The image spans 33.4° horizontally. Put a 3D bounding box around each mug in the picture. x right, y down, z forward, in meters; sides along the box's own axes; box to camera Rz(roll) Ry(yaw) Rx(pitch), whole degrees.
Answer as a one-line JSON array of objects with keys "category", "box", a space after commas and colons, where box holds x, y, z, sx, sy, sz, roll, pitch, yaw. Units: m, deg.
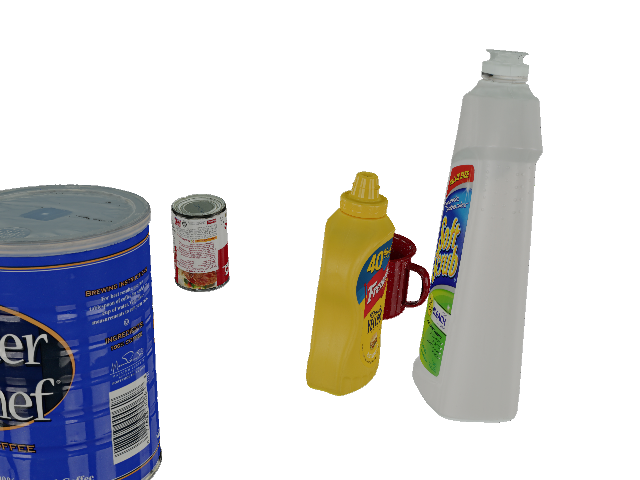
[{"category": "mug", "box": [0.075, 0.045, 1.267, 0.117, 0.081, 0.093, 14, 25, 22]}]

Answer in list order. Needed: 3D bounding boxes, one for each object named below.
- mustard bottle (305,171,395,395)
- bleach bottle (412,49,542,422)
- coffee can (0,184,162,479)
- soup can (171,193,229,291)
[{"category": "mustard bottle", "box": [0.030, 0.033, 0.938, 0.058, 0.192, 0.096, 14, 21, 22]}, {"category": "bleach bottle", "box": [0.114, -0.006, 0.747, 0.068, 0.251, 0.102, 3, 13, -7]}, {"category": "coffee can", "box": [-0.135, 0.052, 0.544, 0.103, 0.140, 0.103, 0, 18, 0]}, {"category": "soup can", "box": [-0.147, 0.002, 1.301, 0.068, 0.102, 0.068, 0, 26, 0]}]
